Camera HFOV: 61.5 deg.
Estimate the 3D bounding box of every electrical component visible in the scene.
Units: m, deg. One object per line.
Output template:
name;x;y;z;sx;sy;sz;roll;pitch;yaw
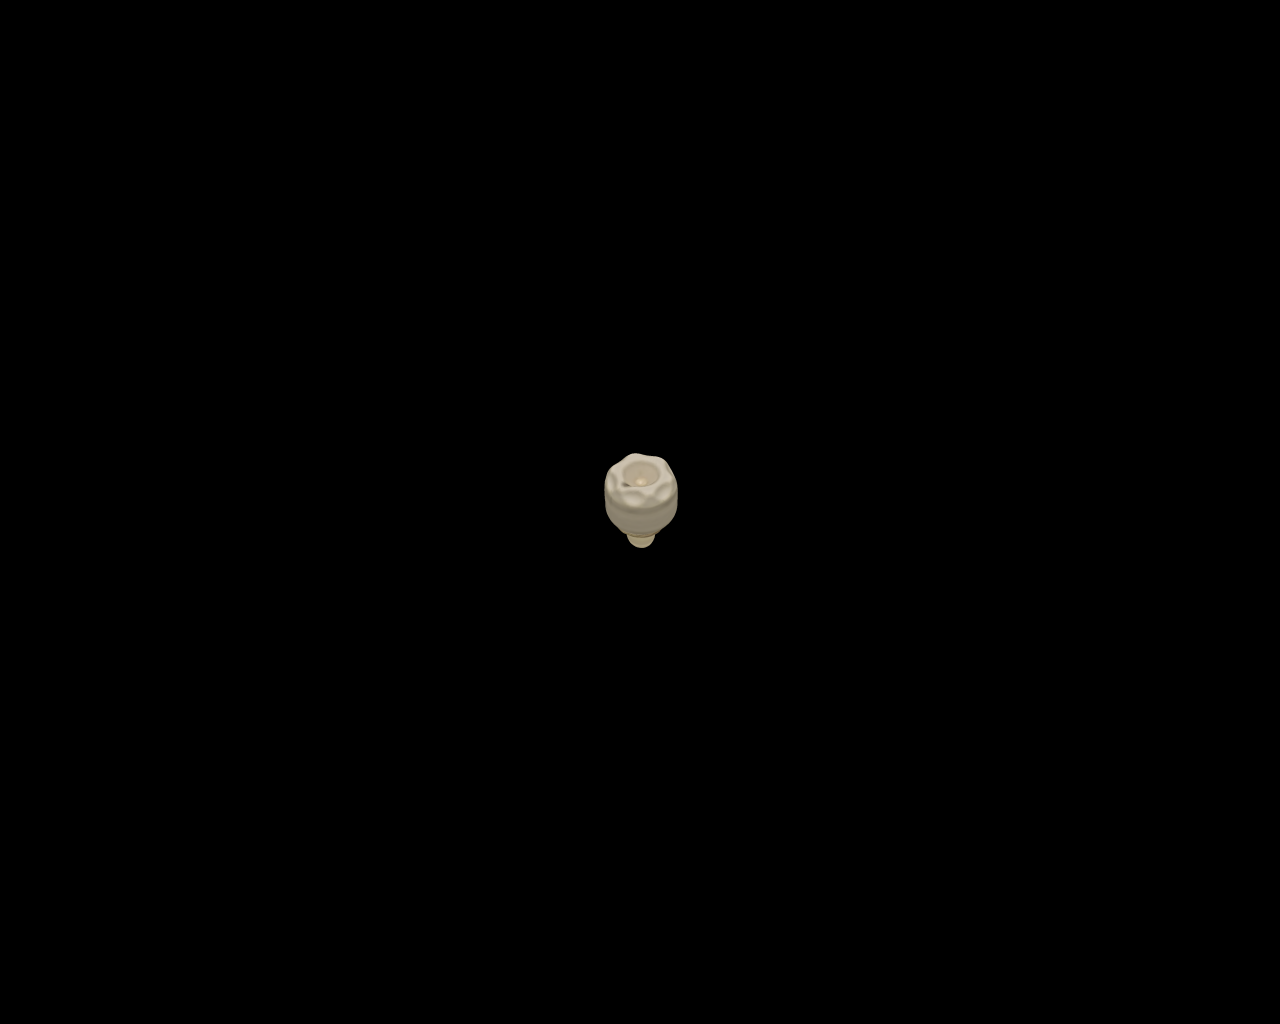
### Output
electrical component;0.001;-0.003;0.650;0.043;0.043;0.062;0;-43;0
